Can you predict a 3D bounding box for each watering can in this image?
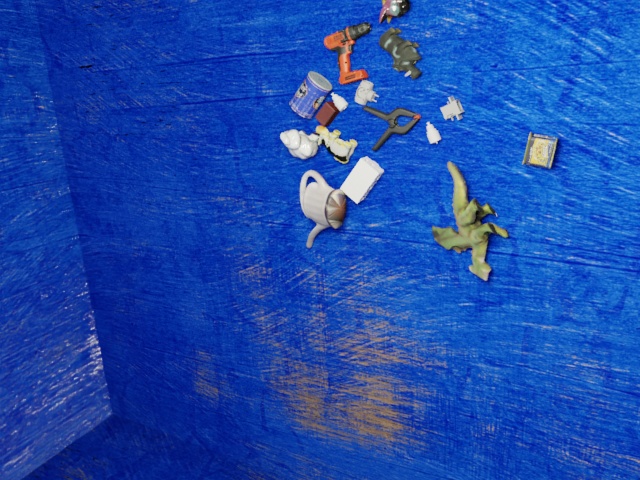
[{"bbox_3d":[0.006,-0.101,2.013,0.226,0.105,0.341,22,125,44],"label":"watering can"}]

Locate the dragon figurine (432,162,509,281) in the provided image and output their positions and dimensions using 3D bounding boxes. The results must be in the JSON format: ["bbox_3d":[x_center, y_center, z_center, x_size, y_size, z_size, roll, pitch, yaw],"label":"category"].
[{"bbox_3d":[0.482,-0.049,1.771,0.239,0.124,0.412,-36,84,41],"label":"dragon figurine"}]

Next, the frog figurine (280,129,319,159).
[{"bbox_3d":[-0.086,-0.362,1.960,0.138,0.161,0.120,33,121,16],"label":"frog figurine"}]
